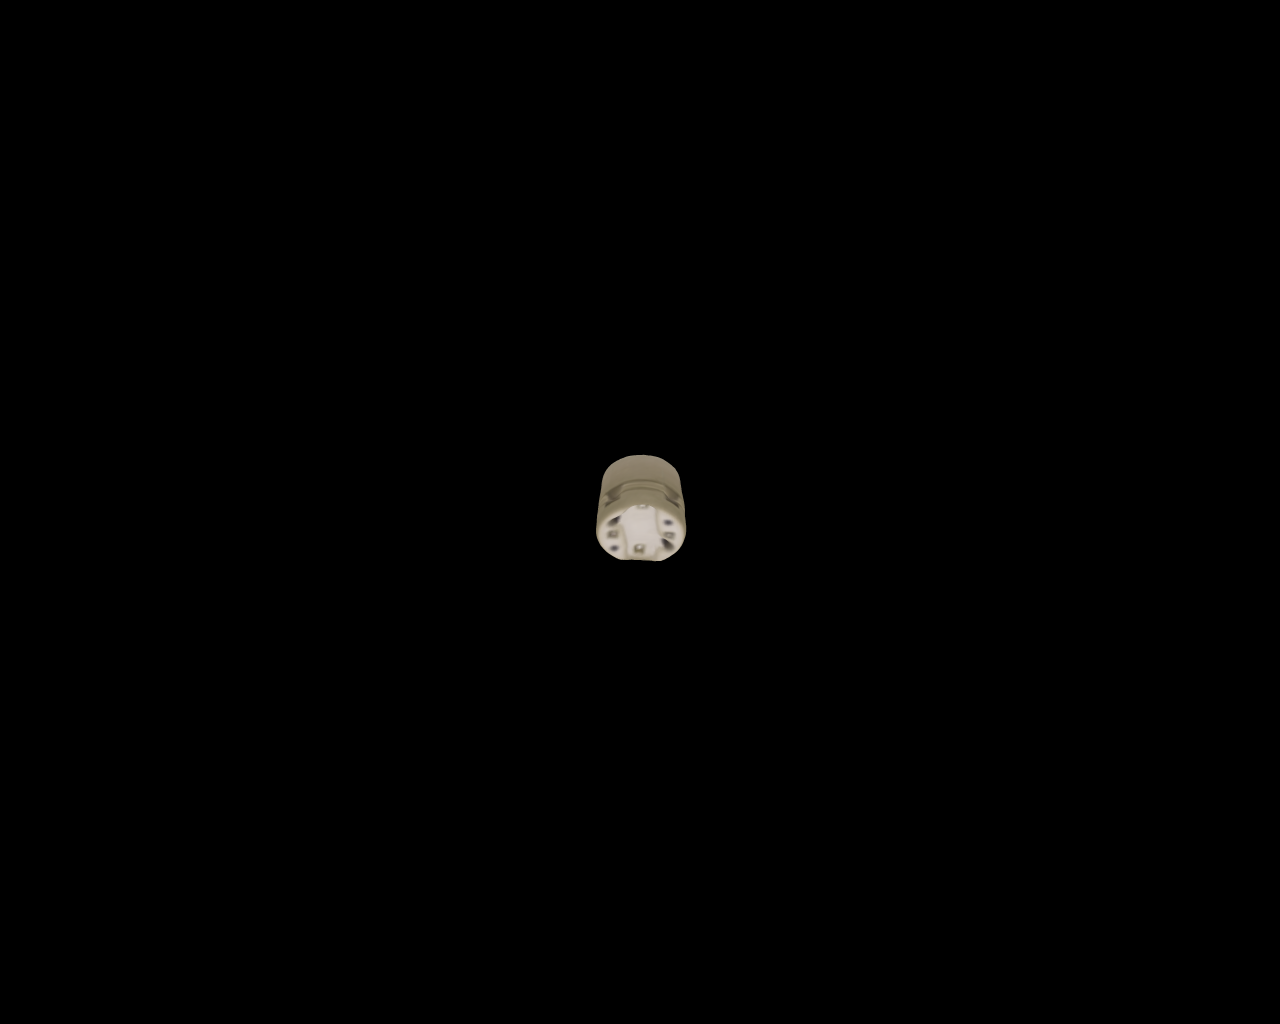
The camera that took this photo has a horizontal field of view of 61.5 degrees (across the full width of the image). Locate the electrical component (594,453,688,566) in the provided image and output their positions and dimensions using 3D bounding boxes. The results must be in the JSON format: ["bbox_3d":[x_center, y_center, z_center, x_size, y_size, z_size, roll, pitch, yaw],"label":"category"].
[{"bbox_3d":[0.001,-0.003,0.650,0.055,0.047,0.055,0,-43,0],"label":"electrical component"}]
